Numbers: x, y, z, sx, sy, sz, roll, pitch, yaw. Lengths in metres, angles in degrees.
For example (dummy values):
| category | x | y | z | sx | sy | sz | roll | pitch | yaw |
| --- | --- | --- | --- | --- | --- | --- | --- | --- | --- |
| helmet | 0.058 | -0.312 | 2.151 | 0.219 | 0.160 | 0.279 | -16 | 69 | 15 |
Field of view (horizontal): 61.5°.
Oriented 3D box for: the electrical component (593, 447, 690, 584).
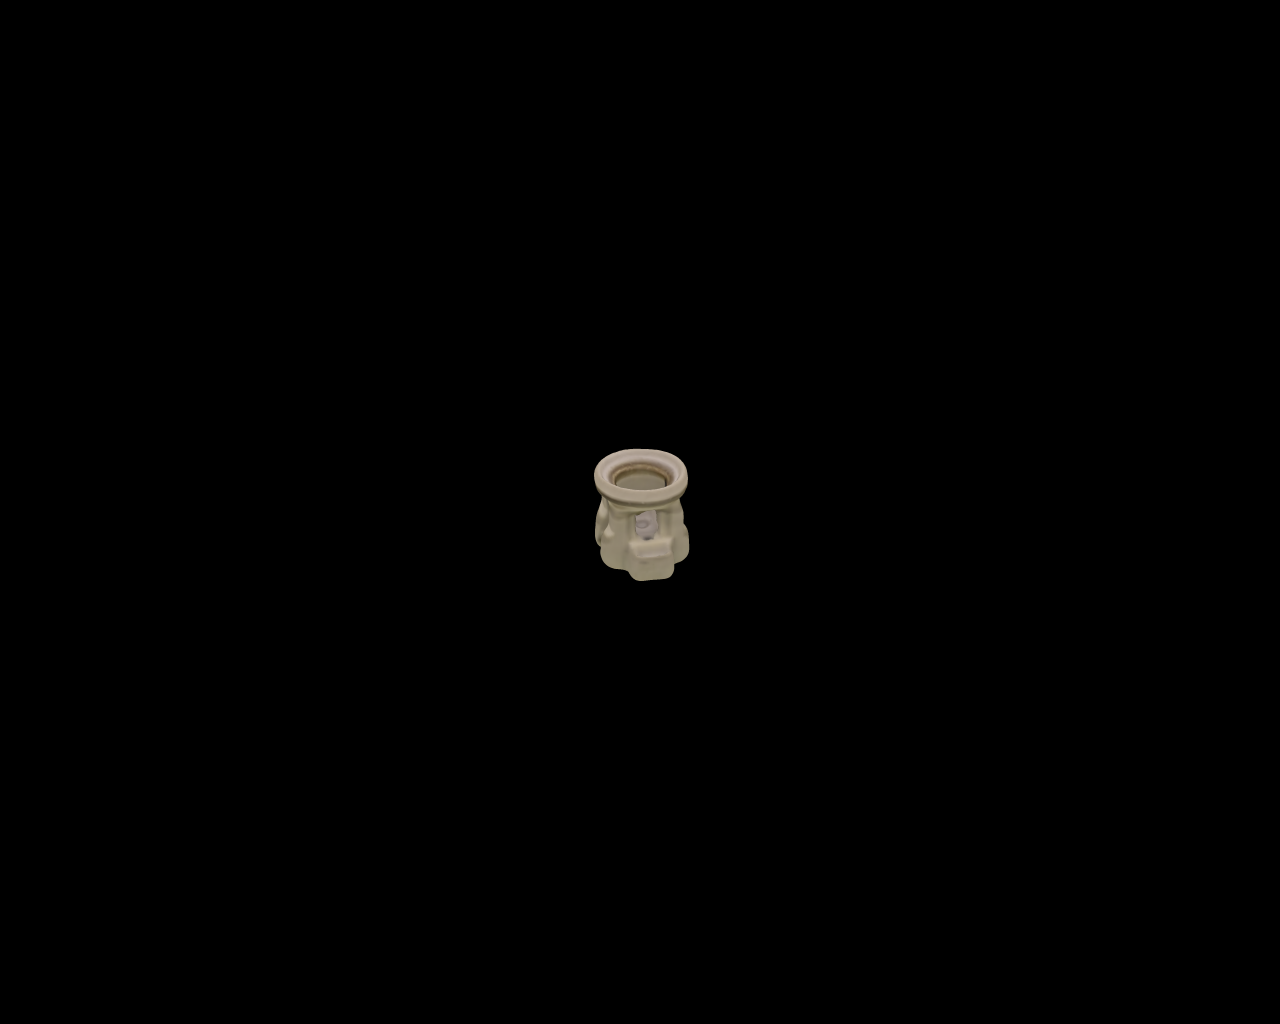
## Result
| category | x | y | z | sx | sy | sz | roll | pitch | yaw |
| --- | --- | --- | --- | --- | --- | --- | --- | --- | --- |
| electrical component | 0.001 | -0.003 | 0.650 | 0.058 | 0.056 | 0.078 | -6 | 33 | -9 |
